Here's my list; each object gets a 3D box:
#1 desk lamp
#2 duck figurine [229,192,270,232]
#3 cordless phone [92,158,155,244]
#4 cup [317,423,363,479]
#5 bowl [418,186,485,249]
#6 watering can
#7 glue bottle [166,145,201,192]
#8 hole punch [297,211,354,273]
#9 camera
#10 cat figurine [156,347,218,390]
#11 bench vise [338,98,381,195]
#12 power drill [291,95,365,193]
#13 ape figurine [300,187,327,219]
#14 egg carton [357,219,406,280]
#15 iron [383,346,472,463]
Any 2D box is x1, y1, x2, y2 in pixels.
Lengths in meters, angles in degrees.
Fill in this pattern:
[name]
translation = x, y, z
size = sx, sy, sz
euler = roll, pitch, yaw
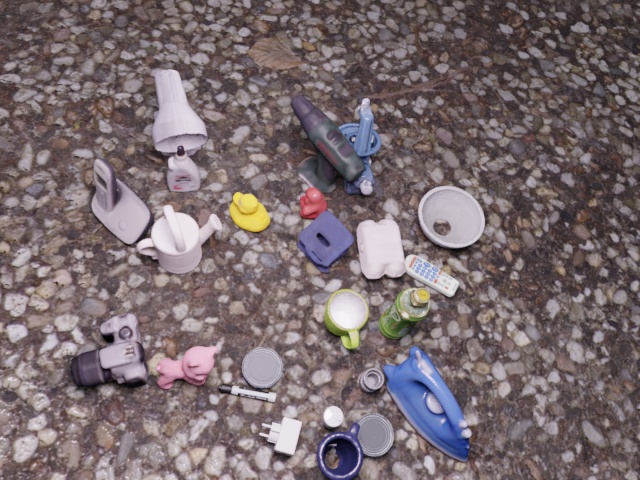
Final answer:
[desk lamp]
translation = -0.335, -0.275, 1.324
size = 0.118, 0.213, 0.203
euler = -12, 69, -15
[duck figurine]
translation = -0.162, -0.072, 1.334
size = 0.104, 0.086, 0.078
euler = 35, 65, 7
[cordless phone]
translation = -0.434, -0.086, 1.238
size = 0.147, 0.185, 0.094
euler = 39, 66, 9
[cup]
translation = 0.039, 0.423, 1.145
size = 0.091, 0.095, 0.118
euler = 31, 65, 5
[bowl]
translation = 0.314, -0.045, 1.413
size = 0.167, 0.074, 0.167
euler = 4, 66, -8
[watering can]
translation = -0.300, -0.012, 1.224
size = 0.173, 0.194, 0.101
euler = -39, 77, -22
[glue bottle]
translation = -0.313, -0.165, 1.301
size = 0.078, 0.173, 0.037
euler = -8, 68, -13
[hole punch]
translation = 0.012, 0.005, 1.328
size = 0.101, 0.091, 0.108
euler = -39, 77, -22
[camera]
translation = -0.424, 0.229, 1.146
size = 0.137, 0.101, 0.143
euler = -13, 69, -15
[cat figurine]
translation = -0.267, 0.253, 1.154
size = 0.128, 0.117, 0.067
euler = -6, 67, -12
[bench vise]
translation = 0.109, -0.222, 1.375
size = 0.122, 0.219, 0.207
euler = -23, 72, -18
[power drill]
translation = 0.003, -0.208, 1.357
size = 0.229, 0.208, 0.076
euler = 44, 67, 11
[ape figurine]
translation = -0.017, -0.093, 1.366
size = 0.076, 0.092, 0.078
euler = 33, 65, 6
[egg carton]
translation = 0.142, 0.021, 1.356
size = 0.107, 0.069, 0.150
euler = -3, 67, -11
[iron]
translation = 0.249, 0.343, 1.191
size = 0.119, 0.141, 0.258
euler = -30, 74, -20
